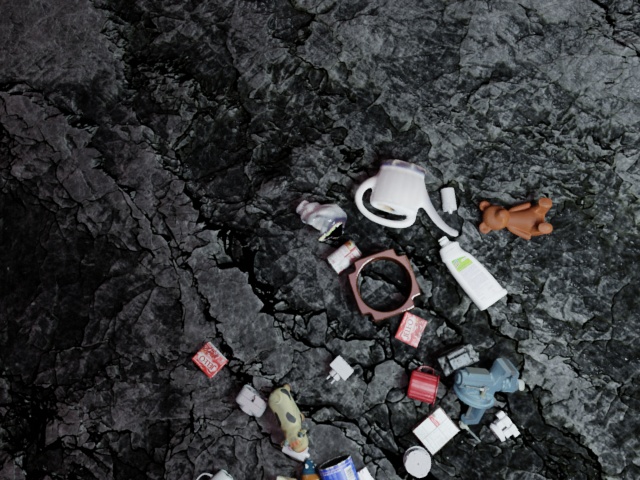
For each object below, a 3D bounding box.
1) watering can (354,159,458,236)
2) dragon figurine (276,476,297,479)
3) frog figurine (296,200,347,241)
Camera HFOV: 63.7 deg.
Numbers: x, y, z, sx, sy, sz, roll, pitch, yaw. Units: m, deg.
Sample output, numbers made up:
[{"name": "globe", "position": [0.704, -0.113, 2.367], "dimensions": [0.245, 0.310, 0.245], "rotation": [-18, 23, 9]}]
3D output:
[{"name": "watering can", "position": [0.290, -0.140, 1.665], "dimensions": [0.348, 0.103, 0.226], "rotation": [14, 79, 10]}, {"name": "dragon figurine", "position": [-0.032, 0.879, 1.482], "dimensions": [0.244, 0.120, 0.413], "rotation": [-33, 78, -10]}, {"name": "frog figurine", "position": [0.005, -0.085, 1.679], "dimensions": [0.139, 0.120, 0.161], "rotation": [-25, 65, -33]}]
